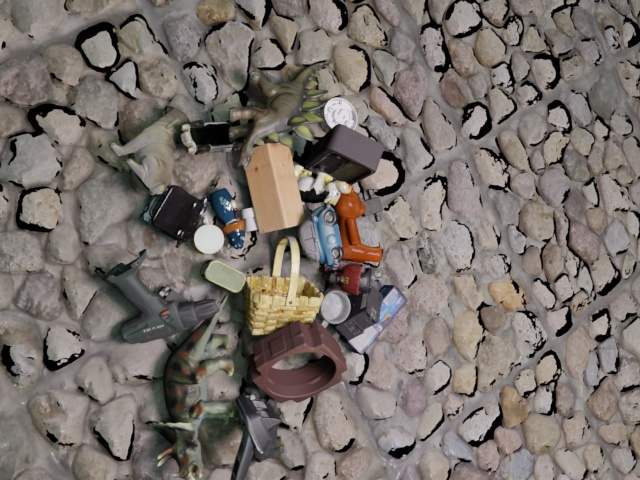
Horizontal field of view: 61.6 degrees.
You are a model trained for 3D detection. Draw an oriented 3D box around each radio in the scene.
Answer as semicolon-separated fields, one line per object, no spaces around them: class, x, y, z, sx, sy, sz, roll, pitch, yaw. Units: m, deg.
radio;0.053;-0.202;1.335;0.131;0.229;0.073;25;76;-14

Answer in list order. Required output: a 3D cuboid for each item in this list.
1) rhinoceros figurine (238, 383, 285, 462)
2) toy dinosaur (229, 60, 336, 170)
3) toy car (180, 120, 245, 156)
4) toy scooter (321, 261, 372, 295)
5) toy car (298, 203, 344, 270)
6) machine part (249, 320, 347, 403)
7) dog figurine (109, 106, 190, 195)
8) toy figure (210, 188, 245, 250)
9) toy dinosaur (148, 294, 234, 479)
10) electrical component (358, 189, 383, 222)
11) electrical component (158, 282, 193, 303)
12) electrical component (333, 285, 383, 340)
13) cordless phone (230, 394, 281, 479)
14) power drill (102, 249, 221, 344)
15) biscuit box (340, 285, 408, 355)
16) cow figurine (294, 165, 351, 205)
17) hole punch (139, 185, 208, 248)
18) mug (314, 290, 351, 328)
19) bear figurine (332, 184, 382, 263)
rhinoceros figurine;-0.145;0.447;1.329;0.112;0.073;0.190;-8;93;-9
toy dinosaur;-0.086;-0.328;1.306;0.199;0.105;0.471;18;53;4
toy car;-0.249;-0.245;1.280;0.201;0.056;0.073;-19;94;-50
toy scooter;0.064;0.091;1.373;0.135;0.184;0.075;9;96;5
toy car;-0.003;-0.004;1.311;0.103;0.109;0.161;-9;81;-4
machine part;-0.054;0.293;1.294;0.201;0.087;0.201;-29;130;10
dog figurine;-0.351;-0.205;1.228;0.190;0.121;0.172;-40;81;-17
toy figure;-0.220;-0.051;1.317;0.058;0.064;0.154;-27;97;-33
toy dinosaur;-0.301;0.334;1.253;0.192;0.131;0.404;0;82;-21
electrical component;0.137;-0.090;1.470;0.063;0.021;0.094;-20;96;-19
electrical component;-0.348;0.148;1.273;0.102;0.045;0.078;45;73;-13
electrical component;0.094;0.191;1.386;0.058;0.134;0.115;48;31;-15
cordless phone;-0.168;0.459;1.213;0.089;0.147;0.184;20;87;-20
power drill;-0.368;0.124;1.209;0.232;0.086;0.207;-27;115;7
biscuit box;0.145;0.211;1.442;0.059;0.063;0.202;47;74;-12
cow figurine;-0.006;-0.125;1.355;0.068;0.168;0.098;18;93;-62
hole punch;-0.349;-0.066;1.269;0.115;0.092;0.142;39;72;-42
mug;0.016;0.180;1.371;0.081;0.107;0.109;28;78;-18
bear figurine;0.088;-0.042;1.404;0.132;0.120;0.195;9;80;-24
